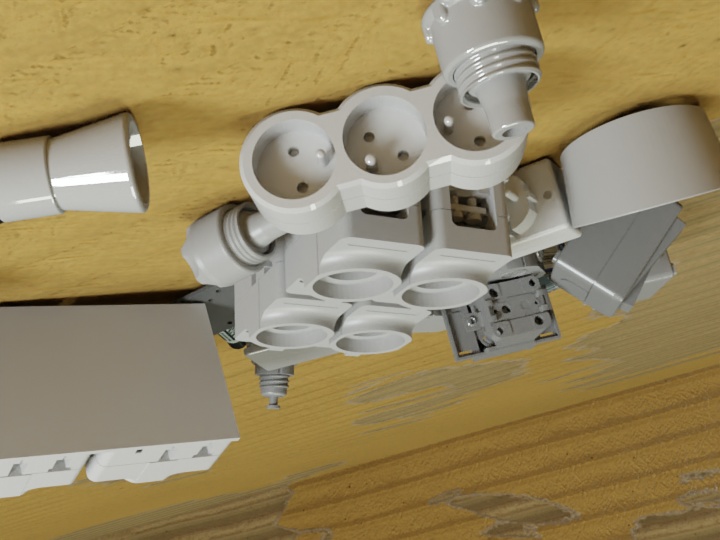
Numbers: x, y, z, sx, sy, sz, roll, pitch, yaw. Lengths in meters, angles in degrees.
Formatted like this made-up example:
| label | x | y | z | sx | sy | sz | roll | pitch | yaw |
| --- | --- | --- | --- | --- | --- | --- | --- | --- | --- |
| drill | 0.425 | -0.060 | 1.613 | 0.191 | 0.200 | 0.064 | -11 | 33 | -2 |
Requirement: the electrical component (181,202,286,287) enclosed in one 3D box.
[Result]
| label | x | y | z | sx | sy | sz | roll | pitch | yaw |
| --- | --- | --- | --- | --- | --- | --- | --- | --- | --- |
| electrical component | -0.067 | -0.018 | 0.611 | 0.062 | 0.043 | 0.043 | -25 | 163 | 30 |

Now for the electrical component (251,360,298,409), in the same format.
| label | x | y | z | sx | sy | sz | roll | pitch | yaw |
| --- | --- | --- | --- | --- | --- | --- | --- | --- | --- |
| electrical component | -0.073 | 0.080 | 0.923 | 0.040 | 0.078 | 0.040 | 1 | 168 | 0 |

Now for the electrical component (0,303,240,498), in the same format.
| label | x | y | z | sx | sy | sz | roll | pitch | yaw |
| --- | --- | --- | --- | --- | --- | --- | --- | --- | --- |
| electrical component | -0.187 | 0.084 | 0.711 | 0.186 | 0.105 | 0.060 | 0 | 146 | -32 |

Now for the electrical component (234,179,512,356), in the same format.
| label | x | y | z | sx | sy | sz | roll | pitch | yaw |
| --- | --- | --- | --- | --- | --- | --- | --- | --- | --- |
| electrical component | 0.000 | 0.000 | 0.658 | 0.105 | 0.060 | 0.186 | 6 | 157 | -23 |

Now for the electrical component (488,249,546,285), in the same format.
| label | x | y | z | sx | sy | sz | roll | pitch | yaw |
| --- | --- | --- | --- | --- | --- | --- | --- | --- | --- |
| electrical component | 0.091 | -0.014 | 0.762 | 0.080 | 0.051 | 0.080 | -13 | 166 | -3 |

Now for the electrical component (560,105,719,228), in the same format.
| label | x | y | z | sx | sy | sz | roll | pitch | yaw |
| --- | --- | --- | --- | --- | --- | --- | --- | --- | --- |
| electrical component | 0.171 | -0.057 | 0.647 | 0.099 | 0.064 | 0.099 | -13 | 166 | -3 |

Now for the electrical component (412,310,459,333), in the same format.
| label | x | y | z | sx | sy | sz | roll | pitch | yaw |
| --- | --- | --- | --- | --- | --- | --- | --- | --- | --- |
| electrical component | 0.046 | 0.014 | 0.812 | 0.050 | 0.055 | 0.089 | -22 | 165 | 38 |

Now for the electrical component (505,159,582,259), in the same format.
| label | x | y | z | sx | sy | sz | roll | pitch | yaw |
| --- | --- | --- | --- | --- | --- | --- | --- | --- | --- |
| electrical component | 0.094 | -0.039 | 0.677 | 0.066 | 0.047 | 0.077 | -19 | 165 | 21 |

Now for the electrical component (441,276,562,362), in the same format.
| label | x | y | z | sx | sy | sz | roll | pitch | yaw |
| --- | --- | --- | --- | --- | --- | --- | --- | --- | --- |
| electrical component | 0.104 | 0.034 | 0.764 | 0.081 | 0.042 | 0.063 | -12 | 165 | -12 |

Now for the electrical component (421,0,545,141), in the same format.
| label | x | y | z | sx | sy | sz | roll | pitch | yaw |
| --- | --- | --- | --- | --- | --- | --- | --- | --- | --- |
| electrical component | 0.054 | -0.084 | 0.434 | 0.048 | 0.062 | 0.048 | -13 | 166 | -3 |

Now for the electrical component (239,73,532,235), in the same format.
| label | x | y | z | sx | sy | sz | roll | pitch | yaw |
| --- | --- | --- | --- | --- | --- | --- | --- | --- | --- |
| electrical component | 0.014 | -0.054 | 0.531 | 0.138 | 0.052 | 0.073 | -15 | 166 | 1 |

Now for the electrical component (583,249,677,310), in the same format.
| label | x | y | z | sx | sy | sz | roll | pitch | yaw |
| --- | --- | --- | --- | --- | --- | --- | --- | --- | --- |
| electrical component | 0.210 | -0.010 | 0.869 | 0.061 | 0.061 | 0.096 | -13 | 166 | -2 |

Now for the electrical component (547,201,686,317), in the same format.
| label | x | y | z | sx | sy | sz | roll | pitch | yaw |
| --- | --- | --- | --- | --- | --- | --- | --- | --- | --- |
| electrical component | 0.181 | -0.022 | 0.742 | 0.096 | 0.061 | 0.061 | -56 | 168 | -7 |

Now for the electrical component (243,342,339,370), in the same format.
| label | x | y | z | sx | sy | sz | roll | pitch | yaw |
| --- | --- | --- | --- | --- | --- | --- | --- | --- | --- |
| electrical component | -0.044 | 0.040 | 0.842 | 0.100 | 0.048 | 0.099 | -15 | 166 | 3 |

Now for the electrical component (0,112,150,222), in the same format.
| label | x | y | z | sx | sy | sz | roll | pitch | yaw |
| --- | --- | --- | --- | --- | --- | --- | --- | --- | --- |
| electrical component | -0.128 | -0.042 | 0.467 | 0.065 | 0.044 | 0.044 | -9 | 166 | -2 |
